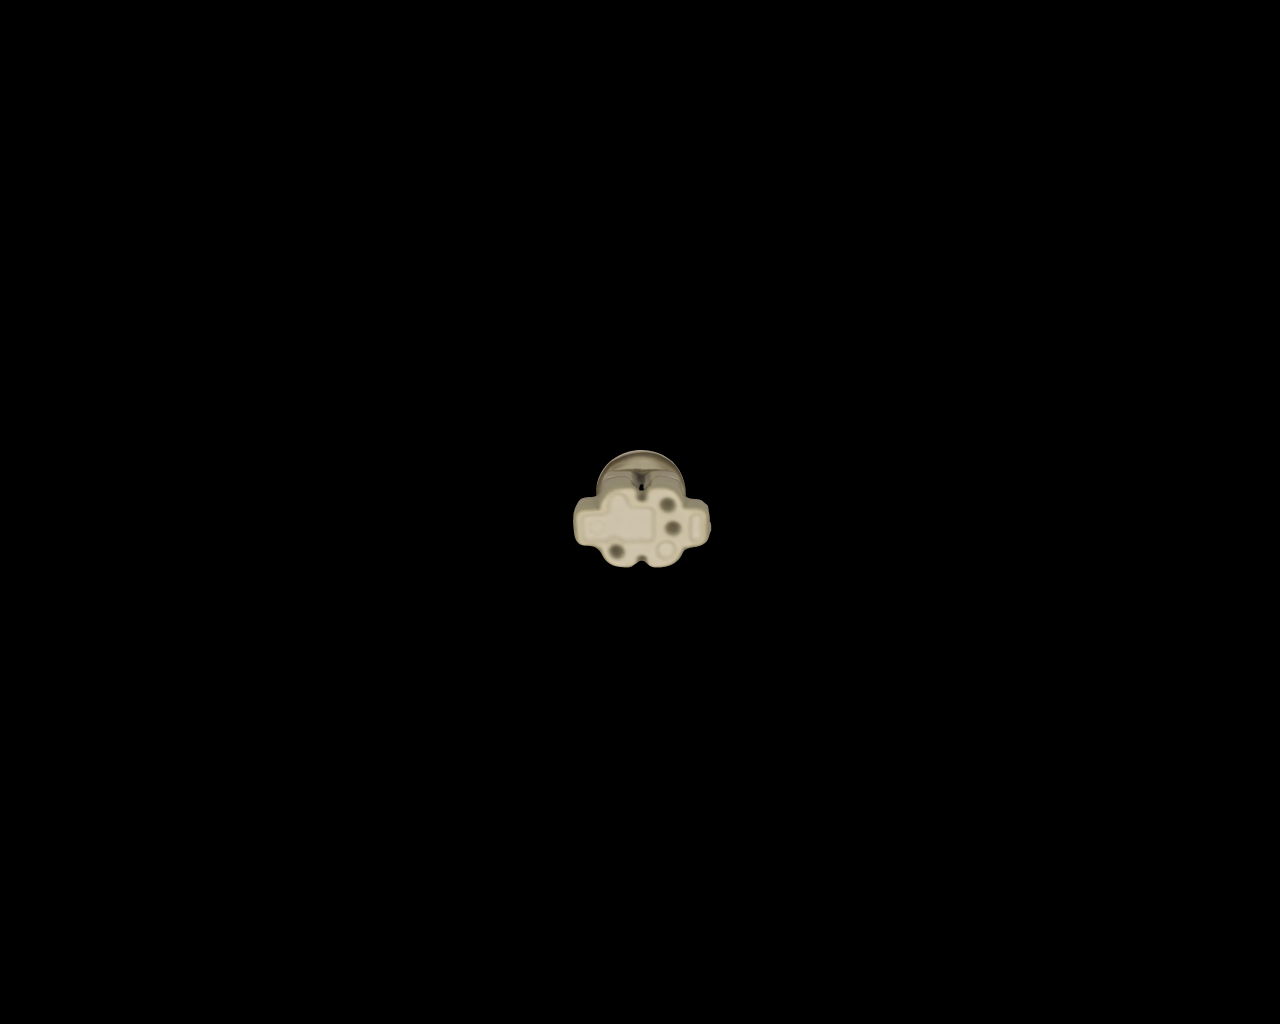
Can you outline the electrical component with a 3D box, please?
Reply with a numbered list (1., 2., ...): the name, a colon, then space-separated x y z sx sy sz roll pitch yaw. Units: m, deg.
1. electrical component: 0.001 -0.003 0.650 0.078 0.058 0.057 0 25 0
